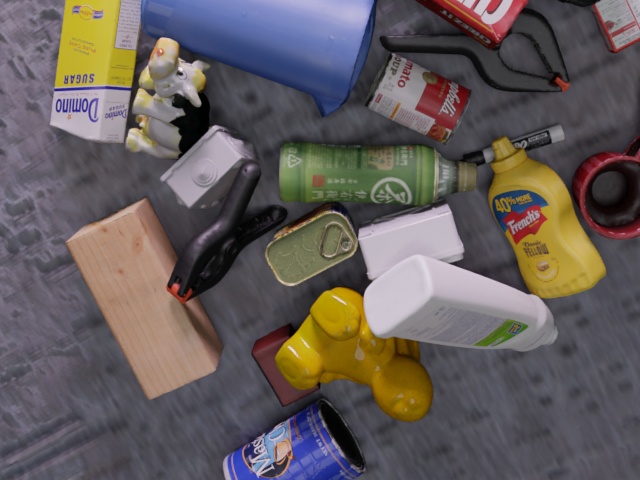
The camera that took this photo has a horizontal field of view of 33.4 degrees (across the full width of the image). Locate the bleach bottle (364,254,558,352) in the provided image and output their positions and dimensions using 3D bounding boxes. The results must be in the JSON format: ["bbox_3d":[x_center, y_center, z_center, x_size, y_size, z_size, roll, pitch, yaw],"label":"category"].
[{"bbox_3d":[0.173,0.086,1.195,0.250,0.068,0.103,18,137,-38],"label":"bleach bottle"}]

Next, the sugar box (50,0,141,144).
[{"bbox_3d":[-0.248,-0.202,1.183,0.093,0.048,0.176,21,104,38],"label":"sugar box"}]

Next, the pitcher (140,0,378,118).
[{"bbox_3d":[-0.060,-0.250,1.149,0.243,0.149,0.145,17,142,1],"label":"pitcher"}]

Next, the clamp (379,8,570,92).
[{"bbox_3d":[0.183,-0.224,1.186,0.210,0.036,0.165,43,101,-4],"label":"clamp"}]

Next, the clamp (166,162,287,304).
[{"bbox_3d":[-0.107,-0.007,1.184,0.039,0.120,0.171,30,67,32],"label":"clamp"}]

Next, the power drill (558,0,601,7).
[{"bbox_3d":[0.236,-0.355,1.128,0.184,0.057,0.188,18,92,-5],"label":"power drill"}]

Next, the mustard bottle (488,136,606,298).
[{"bbox_3d":[0.243,-0.029,1.204,0.058,0.096,0.191,-34,102,-35],"label":"mustard bottle"}]

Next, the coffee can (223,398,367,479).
[{"bbox_3d":[-0.030,0.268,1.275,0.140,0.103,0.103,-33,100,9],"label":"coffee can"}]

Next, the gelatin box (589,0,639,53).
[{"bbox_3d":[0.337,-0.262,1.175,0.073,0.030,0.089,-28,100,7],"label":"gelatin box"}]

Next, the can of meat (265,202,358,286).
[{"bbox_3d":[-0.008,0.001,1.221,0.102,0.084,0.057,-28,100,8],"label":"can of meat"}]

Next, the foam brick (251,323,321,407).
[{"bbox_3d":[-0.040,0.148,1.274,0.051,0.053,0.078,-28,102,8],"label":"foam brick"}]

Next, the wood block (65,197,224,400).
[{"bbox_3d":[-0.200,0.067,1.242,0.090,0.091,0.206,-24,101,7],"label":"wood block"}]

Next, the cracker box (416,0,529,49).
[{"bbox_3d":[0.168,-0.326,1.066,0.164,0.072,0.214,33,95,-1],"label":"cracker box"}]

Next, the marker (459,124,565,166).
[{"bbox_3d":[0.219,-0.105,1.221,0.121,0.020,0.020,-17,102,6],"label":"marker"}]

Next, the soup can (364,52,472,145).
[{"bbox_3d":[0.109,-0.158,1.188,0.102,0.068,0.068,25,103,-4],"label":"soup can"}]

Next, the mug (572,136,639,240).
[{"bbox_3d":[0.335,-0.065,1.193,0.093,0.081,0.117,24,103,-4],"label":"mug"}]
